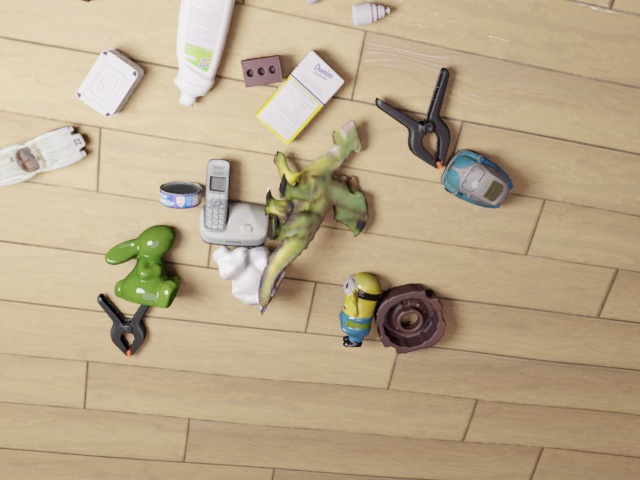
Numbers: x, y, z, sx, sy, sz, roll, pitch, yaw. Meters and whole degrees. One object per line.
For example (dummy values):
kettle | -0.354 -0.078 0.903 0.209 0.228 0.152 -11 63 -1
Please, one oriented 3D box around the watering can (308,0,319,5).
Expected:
watering can | 0.149 -0.538 0.961 0.223 0.342 0.106 31 31 -20

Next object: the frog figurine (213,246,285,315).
frog figurine | -0.163 0.070 1.145 0.159 0.135 0.125 30 30 1

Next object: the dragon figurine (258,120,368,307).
dragon figurine | 0.003 -0.055 1.093 0.242 0.407 0.123 6 10 -26
